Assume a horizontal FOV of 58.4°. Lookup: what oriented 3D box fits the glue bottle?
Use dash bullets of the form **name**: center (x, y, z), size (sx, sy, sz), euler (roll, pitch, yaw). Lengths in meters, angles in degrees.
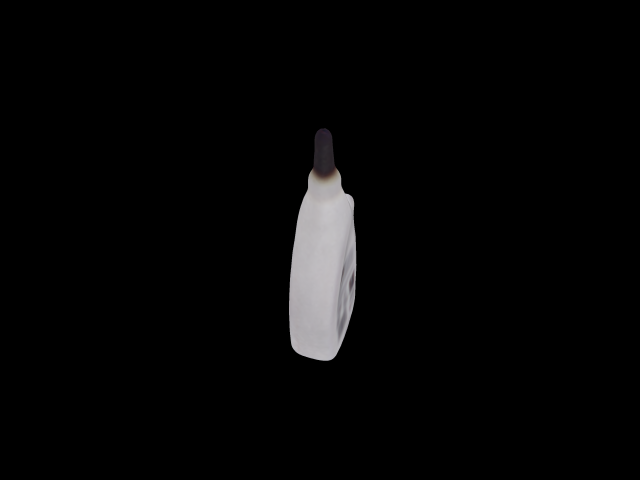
- **glue bottle**: center (0.004, 0.001, 0.400), size (0.037, 0.173, 0.078), euler (11, 39, 14)
